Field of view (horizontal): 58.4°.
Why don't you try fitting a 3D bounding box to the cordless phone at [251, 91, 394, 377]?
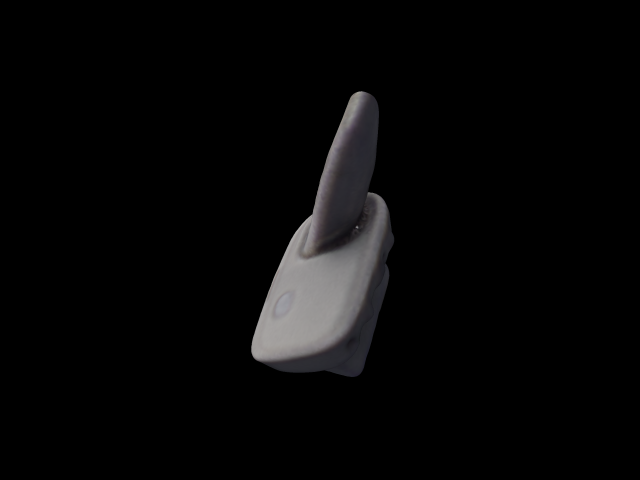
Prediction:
[{"bbox_3d":[0.004,0.001,0.400,0.094,0.185,0.147,10,54,8],"label":"cordless phone"}]
